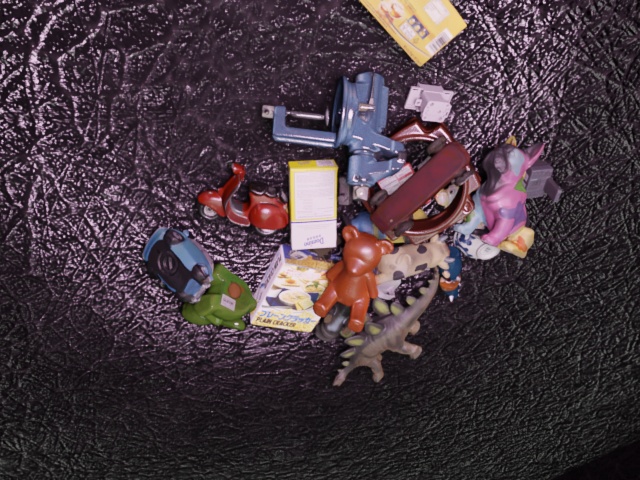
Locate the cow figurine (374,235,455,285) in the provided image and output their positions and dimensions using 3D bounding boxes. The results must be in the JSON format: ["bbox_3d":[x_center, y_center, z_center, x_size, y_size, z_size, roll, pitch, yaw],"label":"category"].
[{"bbox_3d":[0.208,0.039,1.185,0.127,0.085,0.195,-18,174,43],"label":"cow figurine"}]

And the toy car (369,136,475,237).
[{"bbox_3d":[0.173,-0.089,0.932,0.202,0.089,0.053,-44,171,21],"label":"toy car"}]

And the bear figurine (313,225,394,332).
[{"bbox_3d":[0.070,0.075,1.090,0.120,0.132,0.195,24,142,7],"label":"bear figurine"}]

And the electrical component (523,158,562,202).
[{"bbox_3d":[0.434,-0.120,1.084,0.048,0.119,0.074,-7,137,-7],"label":"electrical component"}]

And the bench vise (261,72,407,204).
[{"bbox_3d":[0.020,-0.177,0.899,0.241,0.129,0.223,6,95,-7],"label":"bench vise"}]

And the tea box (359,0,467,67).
[{"bbox_3d":[0.132,-0.360,0.816,0.098,0.068,0.169,-37,129,22],"label":"tea box"}]

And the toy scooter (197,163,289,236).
[{"bbox_3d":[-0.136,-0.081,1.026,0.184,0.075,0.135,13,129,-17],"label":"toy scooter"}]

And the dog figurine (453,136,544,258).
[{"bbox_3d":[0.374,-0.089,1.055,0.191,0.109,0.219,17,101,-33],"label":"dog figurine"}]

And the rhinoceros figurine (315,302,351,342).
[{"bbox_3d":[0.045,0.170,1.294,0.073,0.112,0.190,24,114,-11],"label":"rhinoceros figurine"}]

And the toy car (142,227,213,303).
[{"bbox_3d":[-0.271,0.045,1.091,0.109,0.162,0.103,-53,167,25],"label":"toy car"}]

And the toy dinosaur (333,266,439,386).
[{"bbox_3d":[0.172,0.236,1.387,0.198,0.105,0.471,28,118,-29],"label":"toy dinosaur"}]

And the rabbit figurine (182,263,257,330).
[{"bbox_3d":[-0.234,0.141,1.217,0.170,0.121,0.159,-25,144,38],"label":"rabbit figurine"}]

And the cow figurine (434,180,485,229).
[{"bbox_3d":[0.313,-0.082,1.129,0.167,0.068,0.098,27,117,-37],"label":"cow figurine"}]

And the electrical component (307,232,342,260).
[{"bbox_3d":[-0.001,-0.003,1.154,0.078,0.045,0.102,-41,132,4],"label":"electrical component"}]

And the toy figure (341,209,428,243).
[{"bbox_3d":[0.138,-0.025,1.130,0.180,0.089,0.082,-8,143,-9],"label":"toy figure"}]

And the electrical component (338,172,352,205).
[{"bbox_3d":[0.052,-0.102,1.054,0.021,0.094,0.063,6,101,14],"label":"electrical component"}]

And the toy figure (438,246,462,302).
[{"bbox_3d":[0.315,0.082,1.296,0.064,0.058,0.154,-27,134,-17],"label":"toy figure"}]

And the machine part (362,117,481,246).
[{"bbox_3d":[0.178,-0.108,0.999,0.201,0.087,0.201,-33,100,20],"label":"machine part"}]

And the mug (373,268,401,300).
[{"bbox_3d":[0.142,0.090,1.239,0.107,0.110,0.080,16,120,-42],"label":"mug"}]
